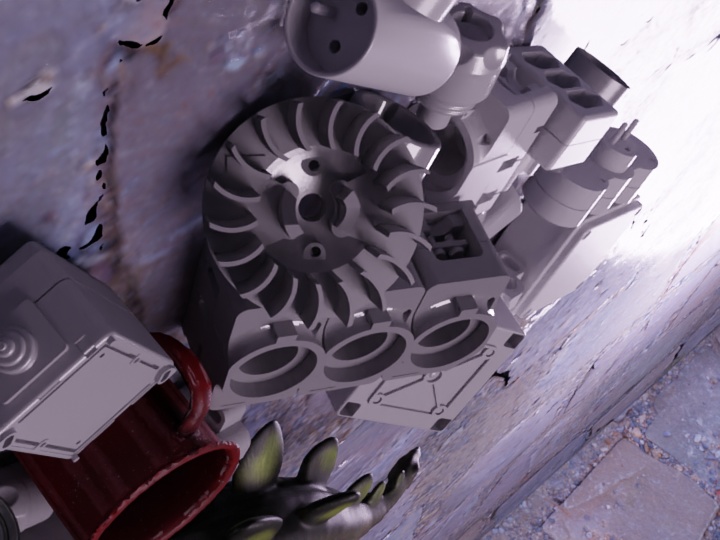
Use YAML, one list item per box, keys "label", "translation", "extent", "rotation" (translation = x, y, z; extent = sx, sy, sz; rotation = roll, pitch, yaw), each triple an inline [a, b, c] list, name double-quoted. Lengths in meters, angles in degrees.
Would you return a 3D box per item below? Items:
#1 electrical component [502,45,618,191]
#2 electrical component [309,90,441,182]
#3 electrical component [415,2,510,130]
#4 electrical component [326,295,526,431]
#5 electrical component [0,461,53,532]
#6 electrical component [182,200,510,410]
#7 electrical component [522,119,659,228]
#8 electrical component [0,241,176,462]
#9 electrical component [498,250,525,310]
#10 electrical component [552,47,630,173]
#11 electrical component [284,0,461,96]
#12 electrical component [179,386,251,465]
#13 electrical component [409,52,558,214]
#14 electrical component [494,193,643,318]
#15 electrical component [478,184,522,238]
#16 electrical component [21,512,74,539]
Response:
- label: "electrical component"
  translation: [0.097, -0.081, 0.631]
  extent: [0.047, 0.065, 0.076]
  rotation: [-17, 148, -51]
- label: "electrical component"
  translation: [0.007, -0.055, 0.529]
  extent: [0.055, 0.055, 0.047]
  rotation: [-9, 137, -58]
- label: "electrical component"
  translation: [0.045, -0.097, 0.533]
  extent: [0.043, 0.043, 0.062]
  rotation: [-29, 156, -35]
- label: "electrical component"
  translation: [0.041, 0.055, 0.760]
  extent: [0.109, 0.056, 0.108]
  rotation: [16, 122, -39]
- label: "electrical component"
  translation: [-0.171, 0.115, 0.560]
  extent: [0.035, 0.035, 0.061]
  rotation: [-53, 161, 26]
- label: "electrical component"
  translation: [-0.008, 0.021, 0.567]
  extent: [0.150, 0.061, 0.089]
  rotation: [-7, 145, -25]
- label: "electrical component"
  translation: [0.185, -0.085, 0.814]
  extent: [0.138, 0.052, 0.073]
  rotation: [-21, 151, -48]
- label: "electrical component"
  translation: [-0.126, 0.031, 0.427]
  extent: [0.062, 0.061, 0.096]
  rotation: [-42, 165, -4]
- label: "electrical component"
  translation: [0.089, 0.025, 0.846]
  extent: [0.078, 0.058, 0.057]
  rotation: [-29, 153, -35]
- label: "electrical component"
  translation: [0.131, -0.099, 0.695]
  extent: [0.081, 0.043, 0.043]
  rotation: [-52, 159, 22]
- label: "electrical component"
  translation: [0.017, -0.112, 0.446]
  extent: [0.079, 0.044, 0.077]
  rotation: [-52, 159, 22]
- label: "electrical component"
  translation: [-0.107, 0.105, 0.630]
  extent: [0.057, 0.058, 0.078]
  rotation: [-26, 155, -47]
- label: "electrical component"
  translation: [0.057, -0.072, 0.597]
  extent: [0.056, 0.050, 0.089]
  rotation: [-23, 152, -44]
- label: "electrical component"
  translation: [0.164, -0.026, 0.889]
  extent: [0.109, 0.056, 0.108]
  rotation: [-21, 150, -47]
- label: "electrical component"
  translation: [0.063, -0.038, 0.686]
  extent: [0.077, 0.043, 0.079]
  rotation: [-38, 160, -15]
- label: "electrical component"
  translation: [-0.168, 0.161, 0.602]
  extent: [0.096, 0.062, 0.061]
  rotation: [-28, 129, -37]
